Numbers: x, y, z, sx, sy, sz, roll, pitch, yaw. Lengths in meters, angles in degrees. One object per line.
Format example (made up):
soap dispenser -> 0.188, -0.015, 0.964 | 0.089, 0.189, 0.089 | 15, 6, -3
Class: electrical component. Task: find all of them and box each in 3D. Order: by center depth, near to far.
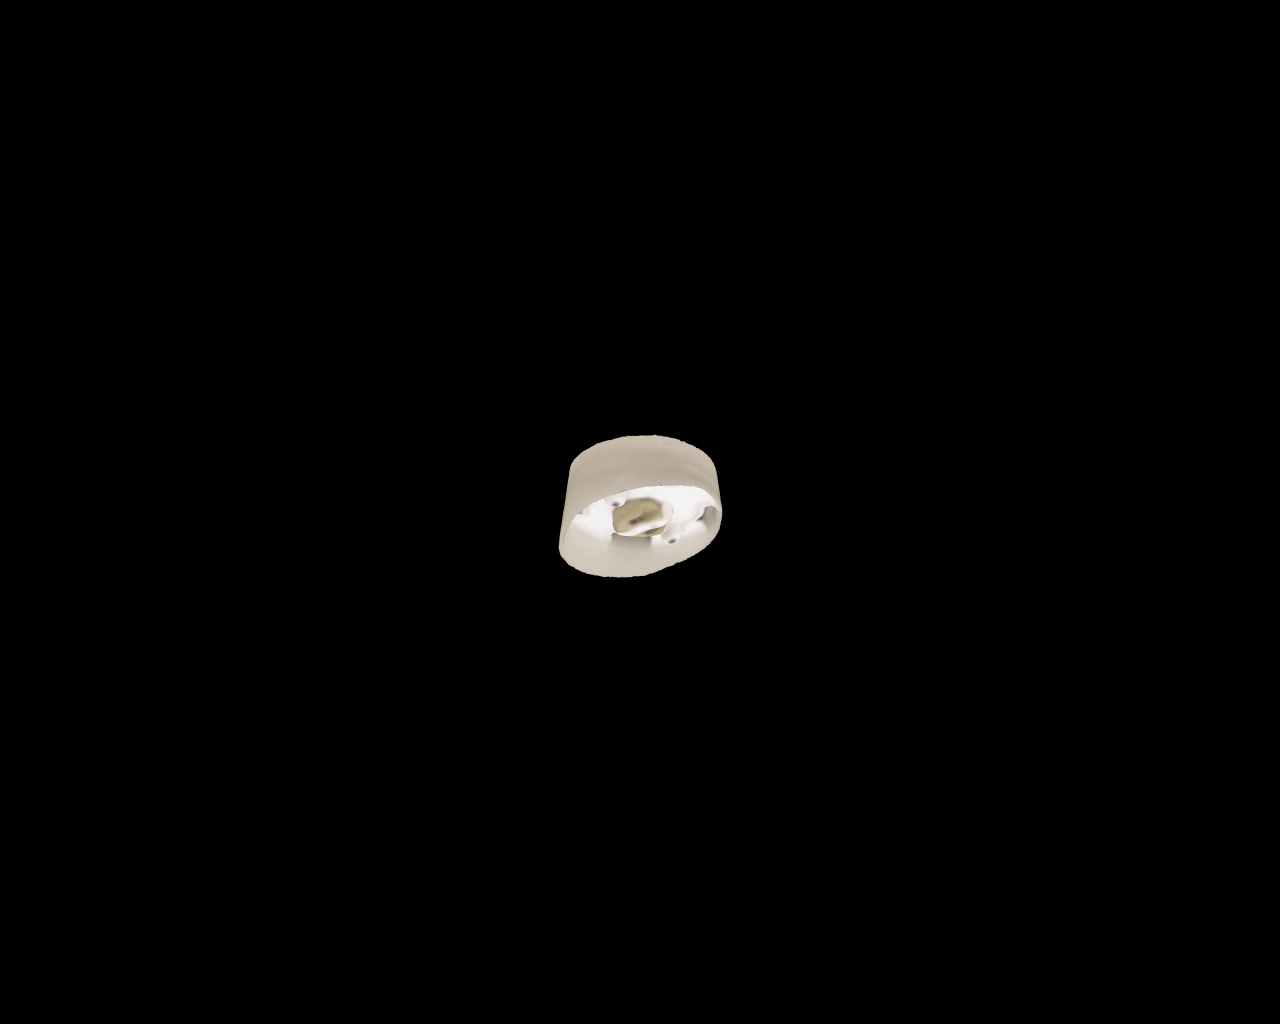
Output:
electrical component -> 0.001, -0.003, 0.650 | 0.099, 0.064, 0.099 | 0, -27, 0
